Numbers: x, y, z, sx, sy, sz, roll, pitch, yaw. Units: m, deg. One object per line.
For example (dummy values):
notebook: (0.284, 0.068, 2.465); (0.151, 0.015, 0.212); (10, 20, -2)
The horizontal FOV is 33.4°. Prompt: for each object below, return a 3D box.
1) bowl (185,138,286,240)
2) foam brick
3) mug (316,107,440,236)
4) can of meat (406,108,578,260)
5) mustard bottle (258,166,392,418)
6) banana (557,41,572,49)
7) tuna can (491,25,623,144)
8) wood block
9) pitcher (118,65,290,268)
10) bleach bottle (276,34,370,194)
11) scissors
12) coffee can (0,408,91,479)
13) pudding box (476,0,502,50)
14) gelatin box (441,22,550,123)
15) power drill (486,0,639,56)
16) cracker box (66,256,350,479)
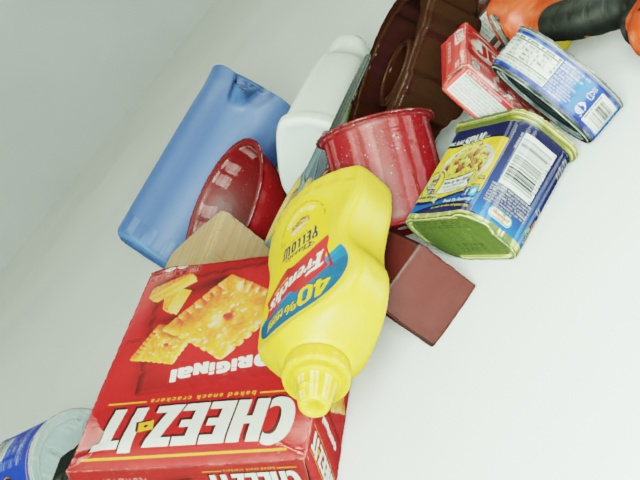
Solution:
bowl: (-0.081, -0.022, 1.115); (0.162, 0.055, 0.162); (-41, 37, 42)
foam brick: (0.060, 0.030, 0.731); (0.051, 0.053, 0.078); (-53, 19, -2)
mug: (0.043, -0.043, 0.811); (0.117, 0.081, 0.093); (-21, -11, 42)
can of meat: (0.113, -0.035, 0.723); (0.084, 0.057, 0.102); (-59, 19, -14)
mustard bottle: (0.002, 0.037, 0.681); (0.096, 0.058, 0.191); (-37, 27, 28)
banana: (0.164, -0.202, 0.876); (0.198, 0.069, 0.037); (-106, 21, -46)
tuna can: (0.155, -0.102, 0.704); (0.034, 0.086, 0.086); (-51, 18, 8)
wood block: (-0.104, 0.082, 0.957); (0.090, 0.090, 0.206); (-38, 22, 34)
pitcher: (-0.132, -0.074, 1.285); (0.243, 0.149, 0.145); (-57, 34, -8)
bleach bottle: (0.015, -0.149, 1.109); (0.250, 0.068, 0.102); (-72, -15, -49)
scissors: (0.008, -0.078, 0.939); (0.202, 0.016, 0.096); (-61, 15, 0)
coffee can: (-0.254, 0.225, 1.021); (0.141, 0.102, 0.102); (-29, 29, 49)
pudding box: (0.154, -0.212, 0.984); (0.090, 0.039, 0.113); (-49, 19, 4)
gelatin box: (0.128, -0.108, 0.773); (0.030, 0.089, 0.073); (-41, 21, 29)
power drill: (0.217, -0.190, 0.732); (0.184, 0.057, 0.188); (-52, 27, -19)
cracker box: (-0.064, 0.098, 0.751); (0.164, 0.072, 0.213); (-7, 34, 15)
